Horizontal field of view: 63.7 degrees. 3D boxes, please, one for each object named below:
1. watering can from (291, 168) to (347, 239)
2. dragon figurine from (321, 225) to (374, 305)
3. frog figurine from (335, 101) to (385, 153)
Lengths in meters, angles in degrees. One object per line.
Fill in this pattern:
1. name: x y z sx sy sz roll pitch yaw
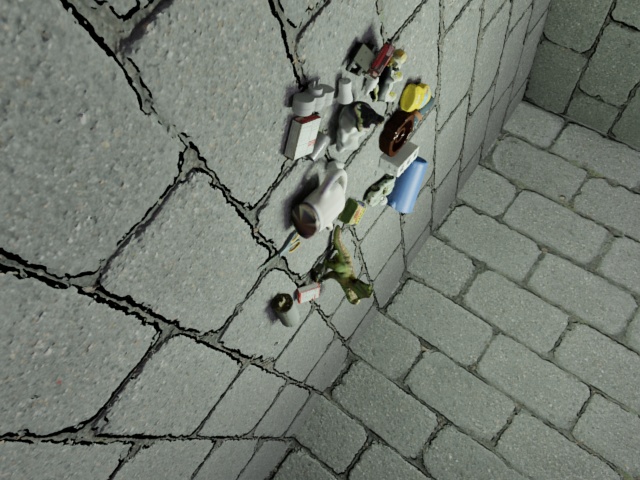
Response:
1. watering can: 0.005 -0.084 1.660 0.228 0.105 0.339 -43 160 -32
2. dragon figurine: 0.126 0.129 2.050 0.124 0.245 0.400 -40 156 -27
3. frog figurine: 0.094 -0.340 1.545 0.157 0.122 0.140 -26 -158 52
